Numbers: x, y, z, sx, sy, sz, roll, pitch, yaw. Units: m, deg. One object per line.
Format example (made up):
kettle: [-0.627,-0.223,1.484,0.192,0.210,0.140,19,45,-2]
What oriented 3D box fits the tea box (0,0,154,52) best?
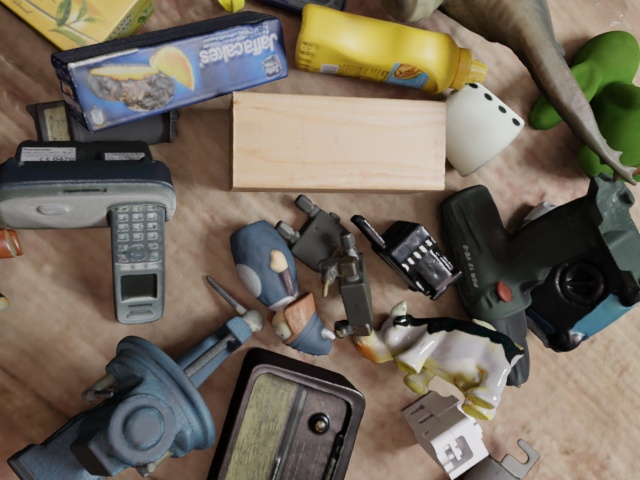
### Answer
tea box: [-0.251,-0.243,0.492,0.169,0.068,0.098,37,86,-11]

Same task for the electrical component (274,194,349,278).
electrical component: [-0.001,-0.002,0.582,0.094,0.021,0.063,40,84,-17]

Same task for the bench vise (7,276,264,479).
bench vise: [-0.150,0.145,0.501,0.129,0.223,0.240,47,50,5]

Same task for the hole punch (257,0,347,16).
hole punch: [-0.011,-0.292,0.541,0.142,0.092,0.116,13,59,-11]

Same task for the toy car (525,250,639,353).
toy car: [0.305,0.049,0.608,0.103,0.109,0.161,-5,133,-43]

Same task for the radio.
radio: [-0.045,0.241,0.563,0.131,0.073,0.229,17,90,-13]

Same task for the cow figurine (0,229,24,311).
cow figurine: [-0.342,0.012,0.480,0.127,0.085,0.194,-21,100,-16]

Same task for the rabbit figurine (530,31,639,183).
rabbit figurine: [0.328,-0.154,0.617,0.159,0.121,0.170,-8,77,-5]

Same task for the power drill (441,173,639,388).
power drill: [0.231,0.036,0.552,0.086,0.207,0.232,-20,85,-33]

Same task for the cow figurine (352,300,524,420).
cow figurine: [0.121,0.111,0.569,0.168,0.068,0.098,21,61,28]

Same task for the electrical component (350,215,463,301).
electrical component: [0.089,0.006,0.579,0.048,0.075,0.119,-43,98,-6]

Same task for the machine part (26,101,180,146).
machine part: [-0.207,-0.109,0.526,0.139,0.039,0.084,-13,88,-10]

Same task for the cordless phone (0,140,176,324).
cordless phone: [-0.211,0.005,0.500,0.146,0.089,0.184,-4,121,-22]

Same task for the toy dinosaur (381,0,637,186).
toy dinosaur: [0.147,-0.251,0.497,0.198,0.105,0.471,-8,71,-42]

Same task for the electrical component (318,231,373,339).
electrical component: [0.028,0.053,0.556,0.045,0.078,0.102,-11,125,7]

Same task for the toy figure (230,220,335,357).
toy figure: [-0.040,0.055,0.552,0.058,0.064,0.154,-28,88,-1]

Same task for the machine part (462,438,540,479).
machine part: [0.169,0.334,0.613,0.079,0.079,0.243,43,83,-11]

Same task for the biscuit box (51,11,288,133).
biscuit box: [-0.129,-0.159,0.492,0.203,0.063,0.059,-25,126,-26]
